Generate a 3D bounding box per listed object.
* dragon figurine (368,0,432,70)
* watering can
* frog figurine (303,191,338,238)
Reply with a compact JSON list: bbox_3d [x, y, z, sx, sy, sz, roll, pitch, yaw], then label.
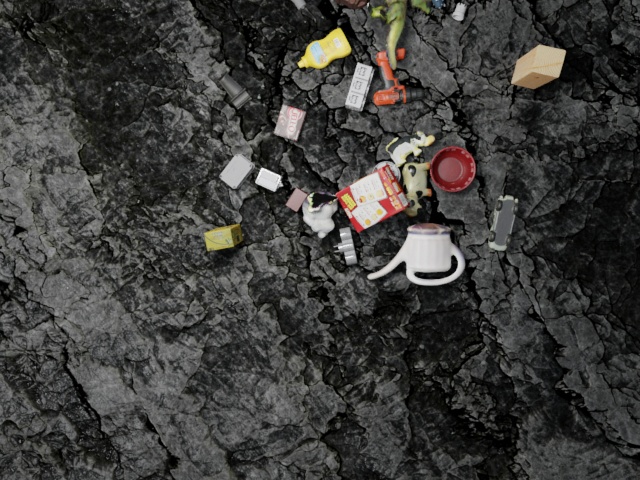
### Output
[{"bbox_3d":[0.290,-0.814,1.779,0.244,0.406,0.123,-20,13,-19],"label":"dragon figurine"},{"bbox_3d":[0.346,0.052,1.846,0.347,0.224,0.104,0,3,2],"label":"watering can"},{"bbox_3d":[0.006,-0.094,1.864,0.124,0.155,0.139,33,60,32],"label":"frog figurine"}]
